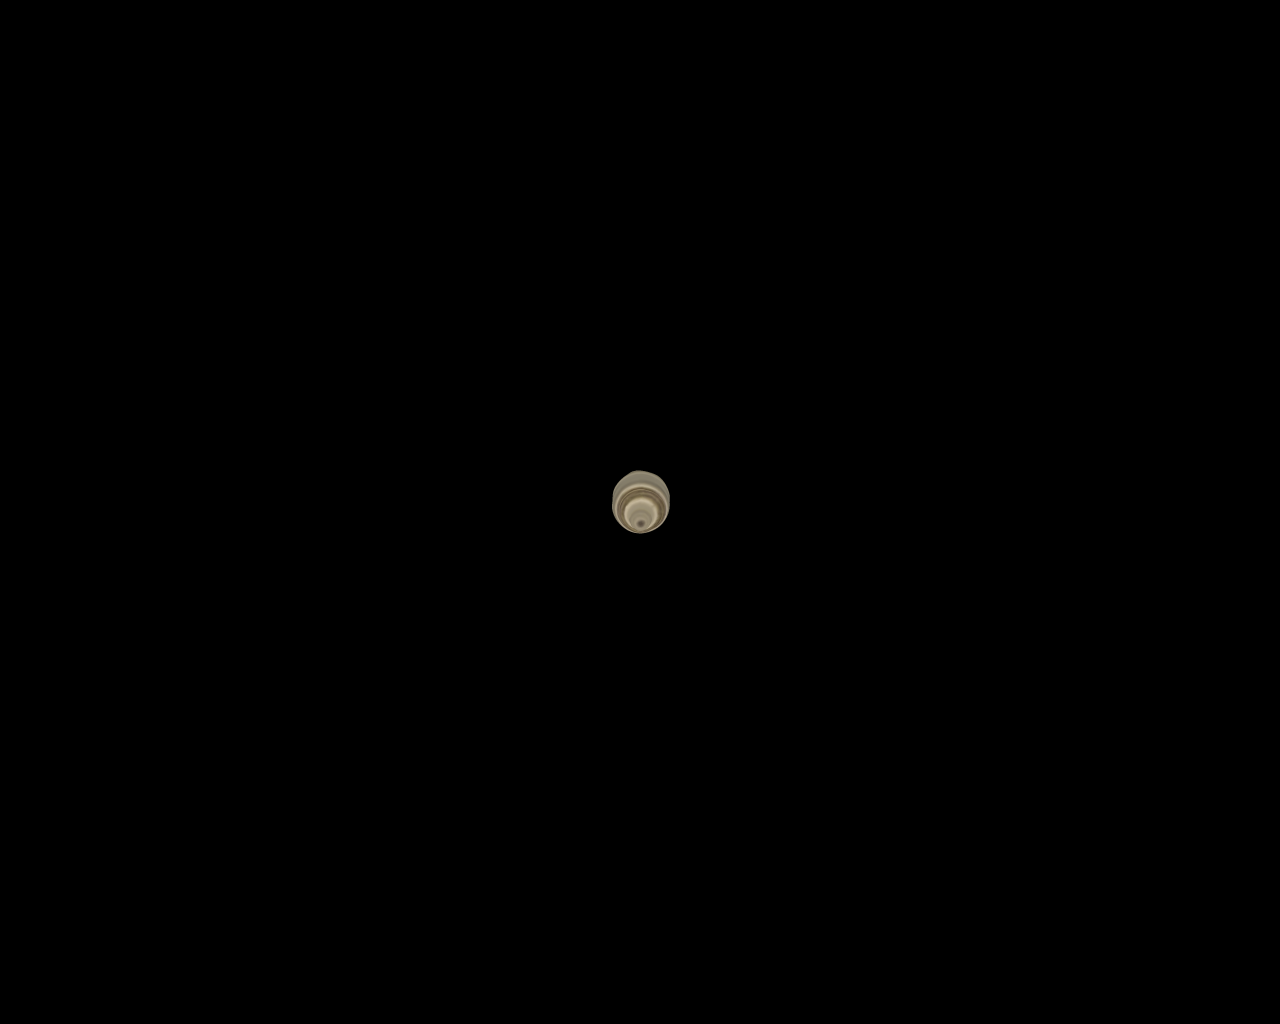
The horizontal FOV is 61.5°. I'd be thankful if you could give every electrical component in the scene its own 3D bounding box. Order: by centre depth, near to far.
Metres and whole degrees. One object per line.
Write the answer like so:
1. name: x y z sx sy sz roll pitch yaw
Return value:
1. electrical component: 0.001 -0.003 0.650 0.035 0.035 0.061 0 18 0
